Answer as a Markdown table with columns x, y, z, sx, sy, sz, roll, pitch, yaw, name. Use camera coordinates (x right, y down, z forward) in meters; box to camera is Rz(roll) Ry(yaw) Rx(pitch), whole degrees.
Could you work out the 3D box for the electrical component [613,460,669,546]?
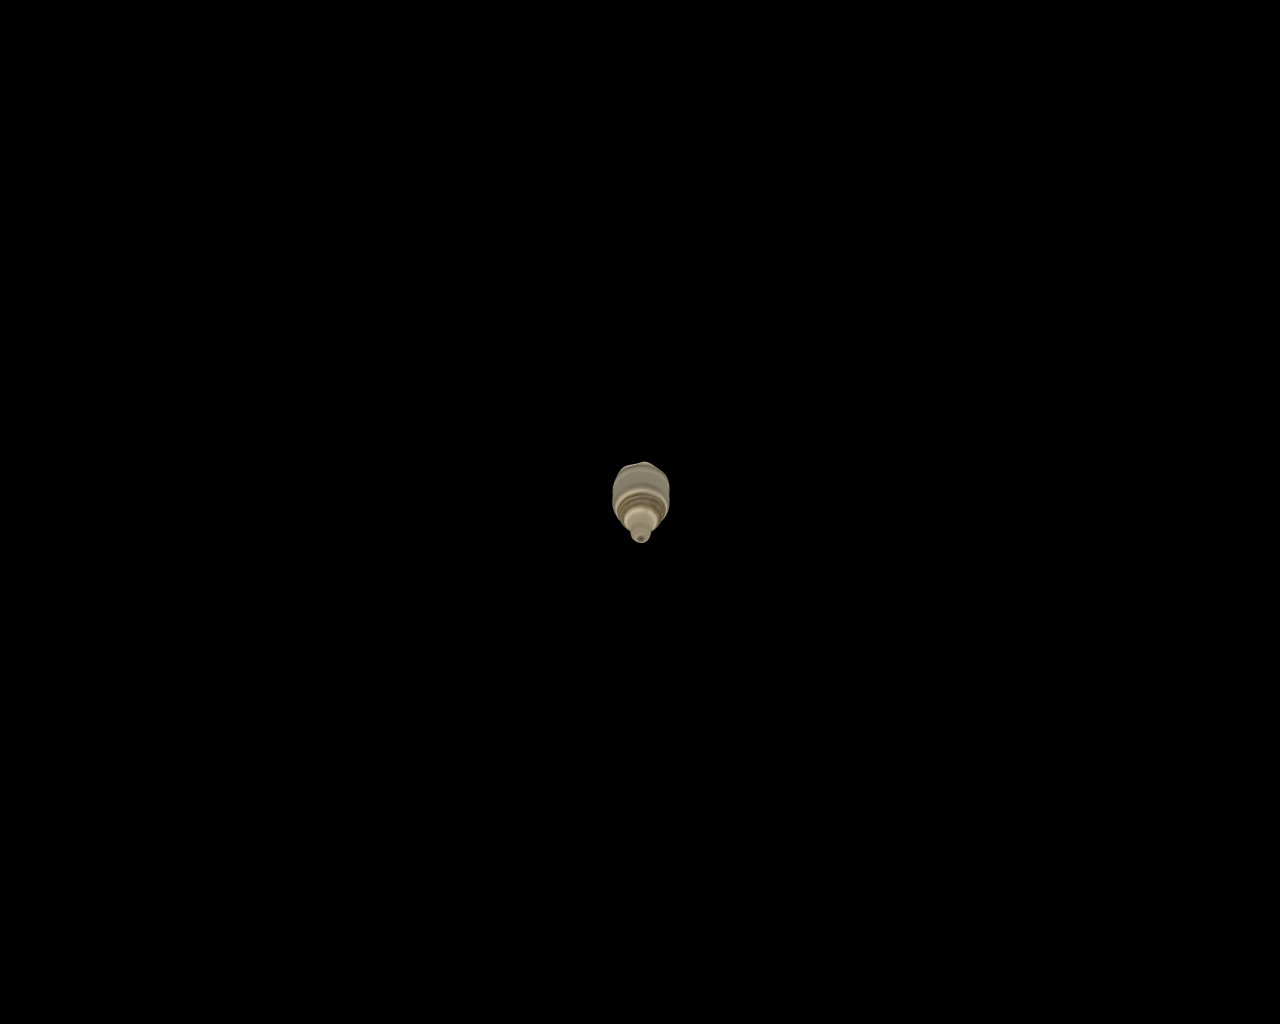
| x | y | z | sx | sy | sz | roll | pitch | yaw | name |
| --- | --- | --- | --- | --- | --- | --- | --- | --- | --- |
| 0.001 | -0.003 | 0.650 | 0.035 | 0.035 | 0.061 | 0 | 37 | 0 | electrical component |
